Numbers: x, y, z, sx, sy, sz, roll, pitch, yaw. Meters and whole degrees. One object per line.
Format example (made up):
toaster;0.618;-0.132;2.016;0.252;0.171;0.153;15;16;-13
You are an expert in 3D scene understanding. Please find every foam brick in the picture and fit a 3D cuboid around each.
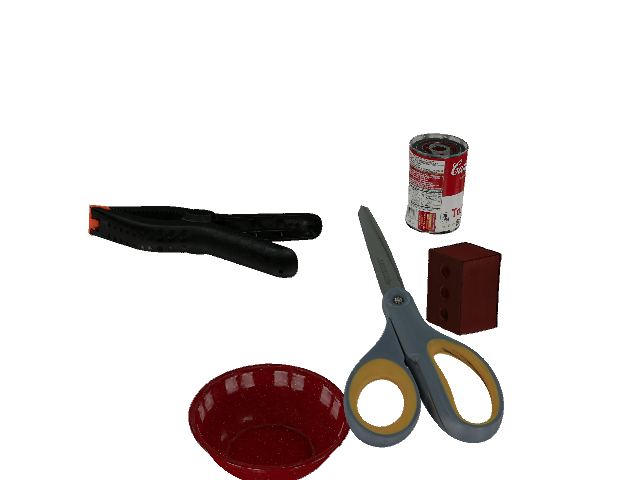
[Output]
foam brick;0.140;0.047;1.045;0.051;0.078;0.053;-11;20;-33

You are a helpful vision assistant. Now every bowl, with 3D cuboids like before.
bowl;-0.050;0.192;1.066;0.162;0.055;0.162;1;31;-1

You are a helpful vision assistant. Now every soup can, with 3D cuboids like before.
soup can;0.135;-0.066;1.256;0.068;0.102;0.068;1;27;-1

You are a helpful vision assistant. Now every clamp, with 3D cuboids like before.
clamp;-0.104;-0.005;0.938;0.210;0.036;0.164;5;12;0

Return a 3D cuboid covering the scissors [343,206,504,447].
scissors;0.033;0.051;0.637;0.096;0.016;0.202;-20;44;-17
